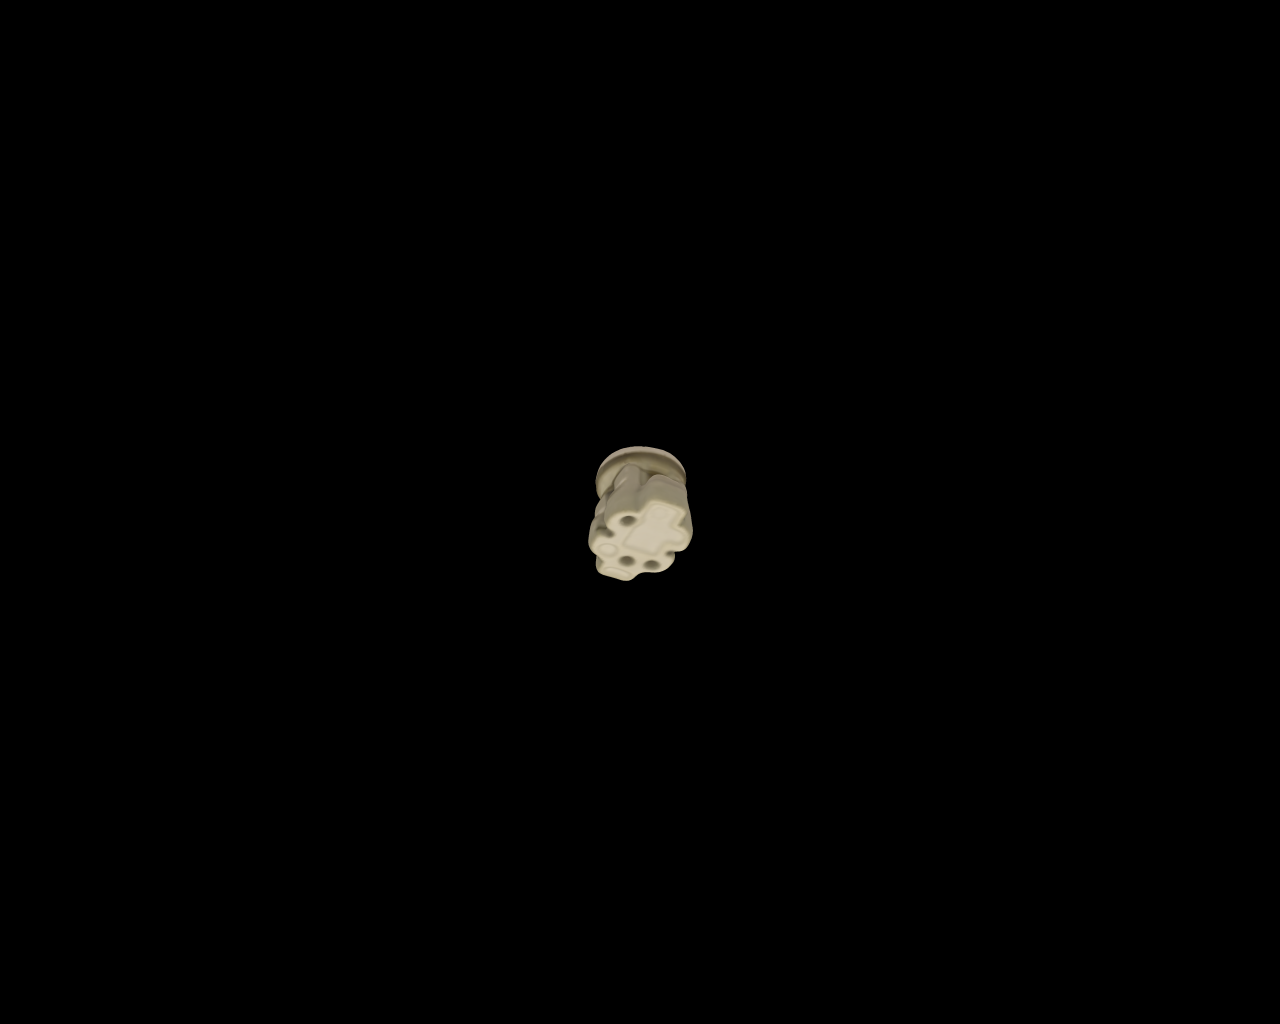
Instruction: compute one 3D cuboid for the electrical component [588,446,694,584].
[{"bbox_3d":[0.001,-0.003,0.650,0.058,0.057,0.078,19,-46,-19],"label":"electrical component"}]
